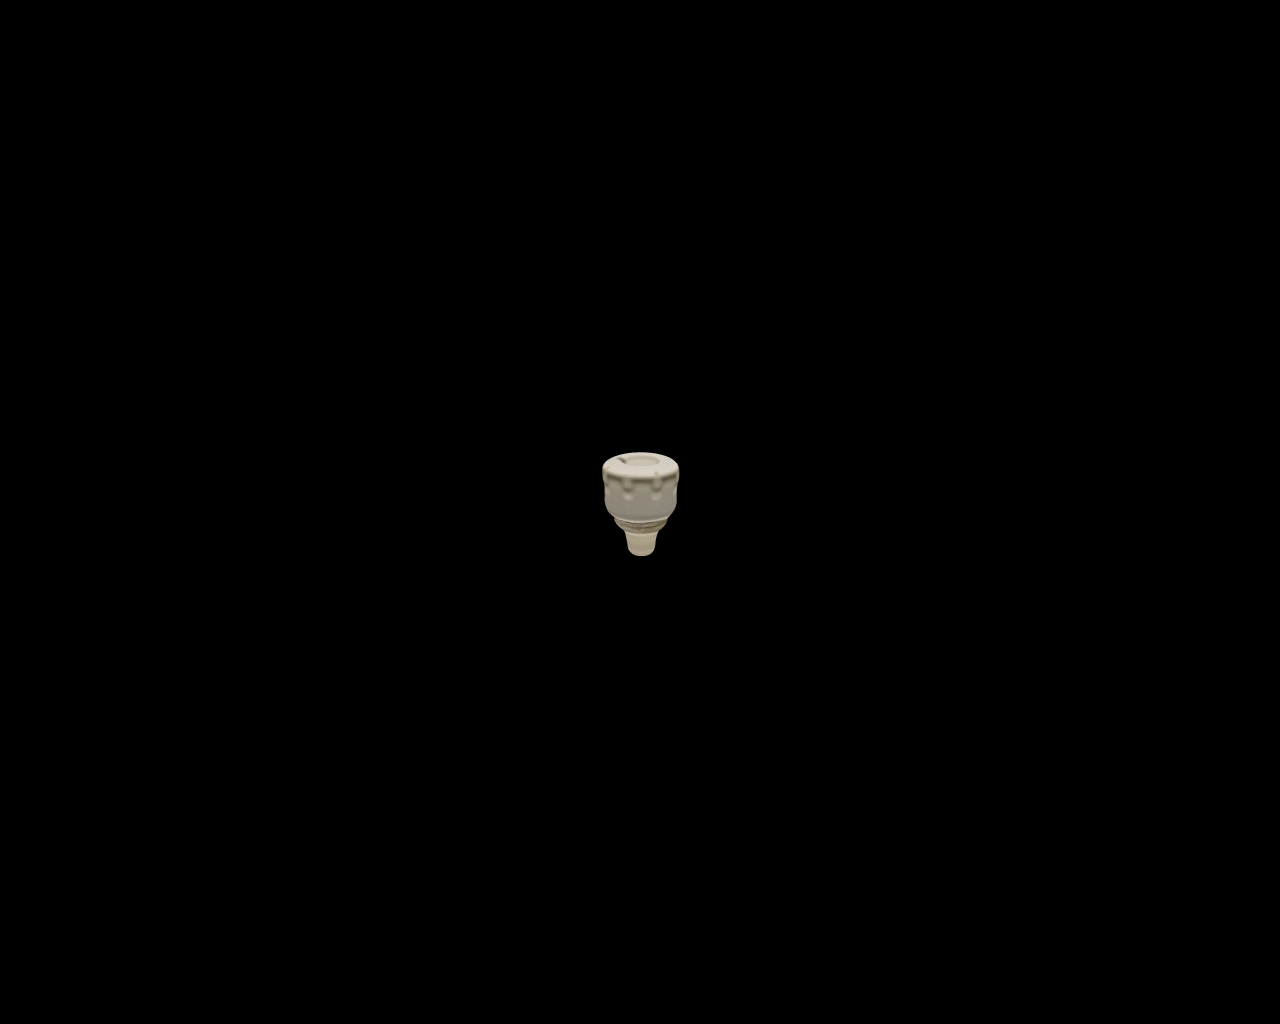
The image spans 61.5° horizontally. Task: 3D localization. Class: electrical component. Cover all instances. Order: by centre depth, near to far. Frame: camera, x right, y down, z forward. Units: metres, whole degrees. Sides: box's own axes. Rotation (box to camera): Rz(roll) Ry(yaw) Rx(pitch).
[{"bbox_3d":[0.001,-0.003,0.650,0.048,0.062,0.048,0,19,0],"label":"electrical component"}]
